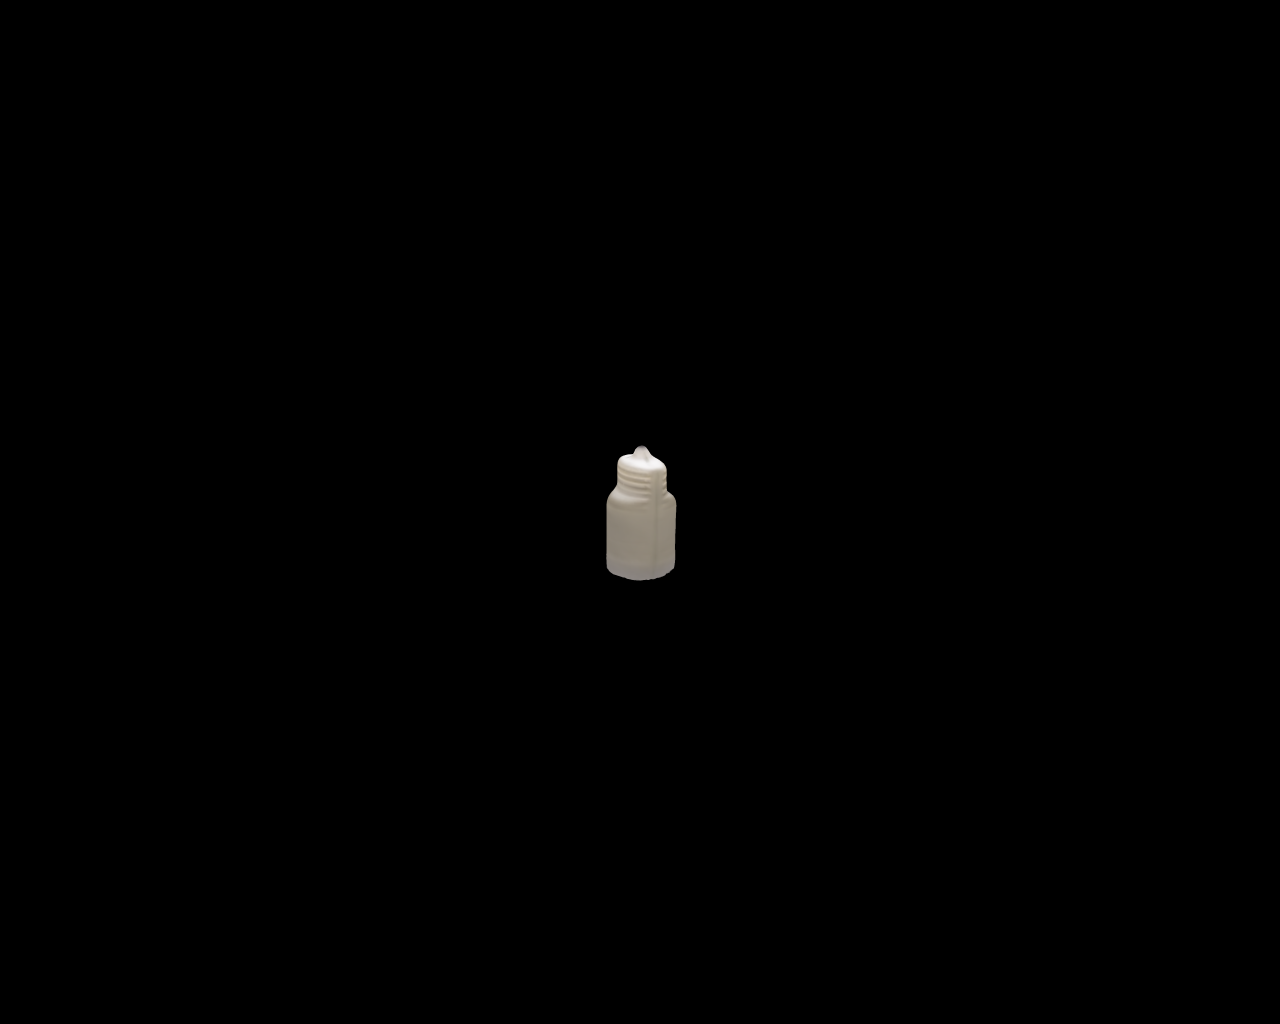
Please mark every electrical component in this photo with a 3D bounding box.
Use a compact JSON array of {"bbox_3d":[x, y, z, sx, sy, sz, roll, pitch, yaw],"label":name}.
[{"bbox_3d":[0.001,-0.003,0.650,0.043,0.080,0.043,0,18,0],"label":"electrical component"}]
